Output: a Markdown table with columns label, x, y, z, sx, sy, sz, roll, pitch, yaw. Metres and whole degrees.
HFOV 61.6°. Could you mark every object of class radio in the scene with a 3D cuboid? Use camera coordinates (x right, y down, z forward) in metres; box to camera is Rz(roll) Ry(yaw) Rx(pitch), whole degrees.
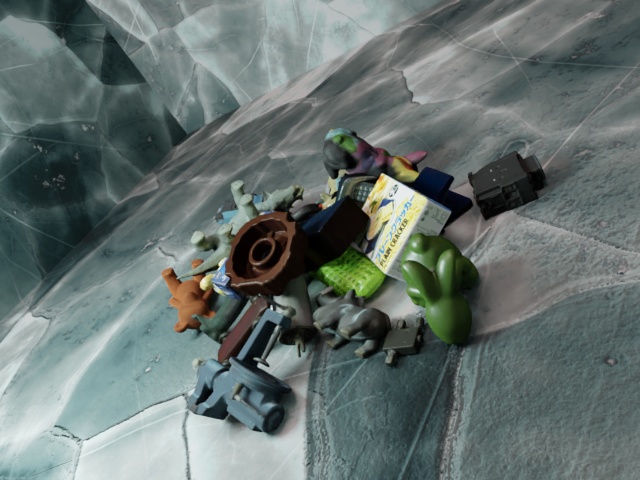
| label | x | y | z | sx | sy | sz | roll | pitch | yaw |
| --- | --- | --- | --- | --- | --- | --- | --- | --- | --- |
| radio | -0.002 | -0.003 | 1.144 | 0.131 | 0.073 | 0.230 | -50 | 13 | -33 |

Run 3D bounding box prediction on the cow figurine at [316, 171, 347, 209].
| label | x | y | z | sx | sy | sz | roll | pitch | yaw |
| --- | --- | --- | --- | --- | --- | --- | --- | --- | --- |
| cow figurine | 0.057 | -0.123 | 1.396 | 0.127 | 0.085 | 0.195 | -23 | 30 | 11 |

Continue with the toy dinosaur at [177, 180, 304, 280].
| label | x | y | z | sx | sy | sz | roll | pitch | yaw |
| --- | --- | --- | --- | --- | --- | --- | --- | --- | --- |
| toy dinosaur | -0.213 | -0.013 | 1.443 | 0.131 | 0.192 | 0.405 | 23 | 67 | 42 |

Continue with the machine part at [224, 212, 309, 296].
| label | x | y | z | sx | sy | sz | roll | pitch | yaw |
| --- | --- | --- | --- | --- | --- | --- | --- | --- | --- |
| machine part | -0.103 | 0.028 | 1.045 | 0.179 | 0.056 | 0.179 | -19 | 51 | 25 |

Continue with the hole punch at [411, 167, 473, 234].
| label | x | y | z | sx | sy | sz | roll | pitch | yaw |
| --- | --- | --- | --- | --- | --- | --- | --- | --- | --- |
| hole punch | 0.232 | -0.083 | 1.112 | 0.116 | 0.092 | 0.142 | -41 | 29 | -4 |

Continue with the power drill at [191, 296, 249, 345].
| label | x | y | z | sx | sy | sz | roll | pitch | yaw |
| --- | --- | --- | --- | --- | --- | --- | --- | --- | --- |
| power drill | -0.195 | 0.126 | 1.230 | 0.207 | 0.085 | 0.232 | -45 | 35 | -8 |

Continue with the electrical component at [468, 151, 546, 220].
| label | x | y | z | sx | sy | sz | roll | pitch | yaw |
| --- | --- | --- | --- | --- | --- | --- | --- | --- | --- |
| electrical component | 0.361 | -0.112 | 1.036 | 0.134 | 0.058 | 0.115 | -26 | 29 | 20 |

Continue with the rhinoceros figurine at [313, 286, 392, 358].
| label | x | y | z | sx | sy | sz | roll | pitch | yaw |
| --- | --- | --- | --- | --- | --- | --- | --- | --- | --- |
| rhinoceros figurine | 0.047 | 0.137 | 0.968 | 0.112 | 0.073 | 0.190 | -46 | 28 | -18 |

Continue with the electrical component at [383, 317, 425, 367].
| label | x | y | z | sx | sy | sz | roll | pitch | yaw |
| --- | --- | --- | --- | --- | --- | --- | --- | --- | --- |
| electrical component | 0.137 | 0.164 | 0.870 | 0.063 | 0.021 | 0.094 | -14 | 32 | 36 |

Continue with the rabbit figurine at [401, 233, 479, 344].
| label | x | y | z | sx | sy | sz | roll | pitch | yaw |
| --- | --- | --- | --- | --- | --- | --- | --- | --- | --- |
| rabbit figurine | 0.196 | 0.073 | 0.840 | 0.121 | 0.158 | 0.170 | -19 | 43 | 10 |

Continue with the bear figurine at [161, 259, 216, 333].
| label | x | y | z | sx | sy | sz | roll | pitch | yaw |
| --- | --- | --- | --- | --- | --- | --- | --- | --- | --- |
| bear figurine | -0.329 | 0.143 | 1.356 | 0.120 | 0.131 | 0.196 | -17 | 17 | -8 |

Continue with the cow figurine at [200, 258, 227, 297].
| label | x | y | z | sx | sy | sz | roll | pitch | yaw |
| --- | --- | --- | --- | --- | --- | --- | --- | --- | --- |
| cow figurine | -0.213 | 0.091 | 1.347 | 0.167 | 0.098 | 0.068 | -38 | -10 | -19 |

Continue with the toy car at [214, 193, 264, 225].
| label | x | y | z | sx | sy | sz | roll | pitch | yaw |
| --- | --- | --- | --- | --- | --- | --- | --- | --- | --- |
| toy car | -0.234 | -0.068 | 1.628 | 0.162 | 0.102 | 0.109 | -12 | 34 | 19 |

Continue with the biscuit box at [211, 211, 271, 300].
| label | x | y | z | sx | sy | sz | roll | pitch | yaw |
| --- | --- | --- | --- | --- | --- | --- | --- | --- | --- |
| biscuit box | -0.146 | 0.031 | 1.161 | 0.059 | 0.062 | 0.202 | 7 | 56 | 47 |

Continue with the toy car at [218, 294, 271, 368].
| label | x | y | z | sx | sy | sz | roll | pitch | yaw |
| --- | --- | --- | --- | --- | --- | --- | --- | --- | --- |
| toy car | -0.147 | 0.185 | 1.075 | 0.202 | 0.053 | 0.089 | -52 | 29 | 27 |

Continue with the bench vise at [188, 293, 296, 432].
| label | x | y | z | sx | sy | sz | roll | pitch | yaw |
| --- | --- | --- | --- | --- | --- | --- | --- | --- | --- |
| bench vise | -0.124 | 0.218 | 0.955 | 0.224 | 0.128 | 0.240 | 17 | 76 | 50 |

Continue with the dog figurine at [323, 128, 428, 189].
| label | x | y | z | sx | sy | sz | roll | pitch | yaw |
| --- | --- | --- | --- | --- | --- | --- | --- | --- | --- |
| dog figurine | 0.135 | -0.185 | 1.259 | 0.219 | 0.191 | 0.108 | 0 | 57 | 24 |

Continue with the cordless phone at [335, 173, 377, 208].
| label | x | y | z | sx | sy | sz | roll | pitch | yaw |
| --- | --- | --- | --- | --- | --- | --- | --- | --- | --- |
| cordless phone | 0.124 | -0.070 | 1.217 | 0.184 | 0.146 | 0.089 | 14 | 27 | 4 |

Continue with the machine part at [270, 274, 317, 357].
| label | x | y | z | sx | sy | sz | roll | pitch | yaw |
| --- | --- | --- | --- | --- | --- | --- | --- | --- | --- |
| machine part | -0.059 | 0.115 | 1.055 | 0.079 | 0.079 | 0.243 | -27 | 53 | 16 |
